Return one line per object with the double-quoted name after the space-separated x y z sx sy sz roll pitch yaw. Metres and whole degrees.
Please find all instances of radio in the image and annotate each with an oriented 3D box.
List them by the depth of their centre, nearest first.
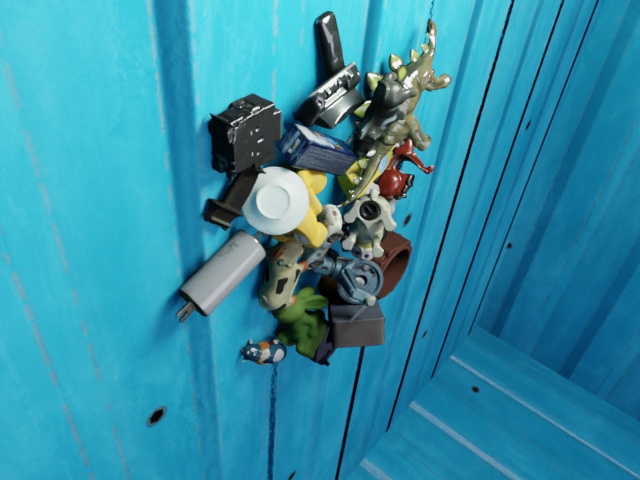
0.088 0.196 1.364 0.230 0.131 0.073 -98 -174 -77 "radio"

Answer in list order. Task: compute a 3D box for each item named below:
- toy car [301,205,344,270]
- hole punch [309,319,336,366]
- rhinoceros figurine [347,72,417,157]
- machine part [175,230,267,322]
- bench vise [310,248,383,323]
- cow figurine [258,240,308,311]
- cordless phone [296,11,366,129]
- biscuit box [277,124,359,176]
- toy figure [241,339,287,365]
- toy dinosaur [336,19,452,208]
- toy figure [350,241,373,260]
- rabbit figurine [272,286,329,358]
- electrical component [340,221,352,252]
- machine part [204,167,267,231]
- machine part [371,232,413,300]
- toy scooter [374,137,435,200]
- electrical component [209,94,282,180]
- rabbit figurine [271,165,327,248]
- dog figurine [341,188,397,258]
-0.003 -0.004 1.224 0.056 0.073 0.201 -1 149 -26 "toy car"
-0.013 0.267 1.480 0.116 0.142 0.092 -54 136 -7 "hole punch"
0.119 -0.243 1.075 0.112 0.073 0.190 -48 172 -35 "rhinoceros figurine"
-0.187 0.062 1.036 0.243 0.079 0.079 -47 150 -21 "machine part"
0.068 0.092 1.308 0.223 0.241 0.129 29 101 -21 "bench vise"
-0.090 0.072 1.206 0.127 0.086 0.194 -22 137 -57 "cow figurine"
0.007 -0.315 1.004 0.146 0.089 0.184 -43 138 -27 "cordless phone"
0.001 -0.177 1.085 0.063 0.059 0.202 -48 157 21 "biscuit box"
-0.140 0.283 1.361 0.154 0.058 0.064 18 63 -60 "toy figure"
0.166 -0.279 1.224 0.198 0.105 0.471 14 97 -41 "toy dinosaur"
0.140 -0.026 1.488 0.089 0.082 0.180 -19 130 -60 "toy figure"
-0.048 0.196 1.363 0.159 0.121 0.170 -46 136 -11 "rabbit figurine"
0.070 -0.017 1.396 0.045 0.078 0.102 -15 138 0 "electrical component"
-0.156 -0.084 0.986 0.139 0.039 0.084 -57 147 -1 "machine part"
0.200 0.085 1.693 0.201 0.087 0.201 -22 134 -49 "machine part"
0.223 -0.176 1.416 0.075 0.135 0.183 6 114 -62 "toy scooter"
-0.122 -0.182 0.922 0.134 0.058 0.114 -37 147 -35 "electrical component"
-0.046 -0.091 1.113 0.173 0.122 0.162 -64 146 -22 "rabbit figurine"
0.128 -0.060 1.327 0.190 0.121 0.172 -59 172 -67 "dog figurine"
